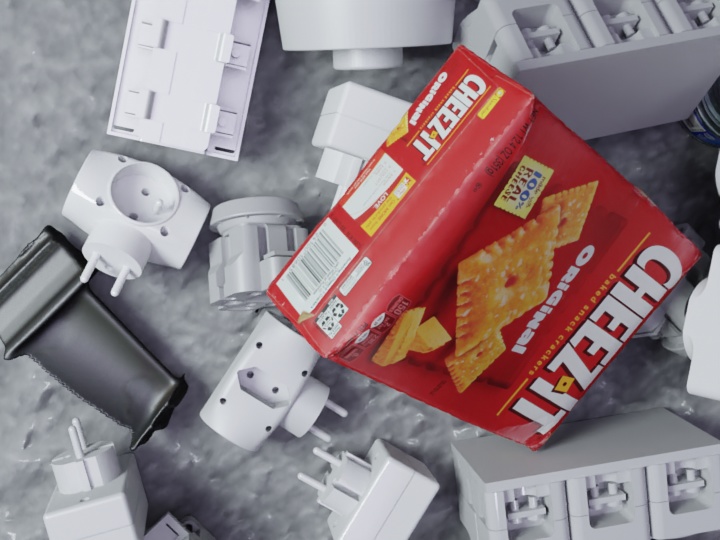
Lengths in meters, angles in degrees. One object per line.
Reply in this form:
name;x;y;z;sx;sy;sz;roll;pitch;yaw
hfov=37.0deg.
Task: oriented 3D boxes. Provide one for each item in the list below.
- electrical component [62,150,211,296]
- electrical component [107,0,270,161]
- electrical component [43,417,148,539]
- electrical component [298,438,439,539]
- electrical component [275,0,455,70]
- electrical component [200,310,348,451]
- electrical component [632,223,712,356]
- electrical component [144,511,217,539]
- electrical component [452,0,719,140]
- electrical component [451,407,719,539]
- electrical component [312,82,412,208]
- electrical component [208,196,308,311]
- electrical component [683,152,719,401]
electrical component;-0.139;-0.022;0.635;0.077;0.044;0.079;26;59;-11
electrical component;-0.098;-0.131;0.629;0.079;0.063;0.121;11;95;-9
electrical component;-0.160;0.126;0.639;0.047;0.083;0.075;-15;99;-7
electrical component;-0.002;0.140;0.683;0.077;0.047;0.065;31;91;-11
electrical component;0.004;-0.147;0.622;0.108;0.108;0.060;-4;103;-8
electrical component;-0.046;0.078;0.671;0.079;0.043;0.077;33;91;-10
electrical component;0.206;0.018;0.692;0.057;0.058;0.078;43;65;-14
electrical component;-0.105;0.187;0.664;0.042;0.064;0.081;-43;101;-3
electrical component;0.136;-0.126;0.634;0.150;0.089;0.061;-13;66;-17
electrical component;0.143;0.139;0.682;0.150;0.089;0.061;-8;98;-7
electrical component;-0.003;-0.067;0.640;0.047;0.083;0.075;18;94;-10
electrical component;-0.061;-0.010;0.646;0.058;0.078;0.057;2;77;-33
electrical component;0.260;-0.008;0.647;0.105;0.060;0.186;13;88;-42
